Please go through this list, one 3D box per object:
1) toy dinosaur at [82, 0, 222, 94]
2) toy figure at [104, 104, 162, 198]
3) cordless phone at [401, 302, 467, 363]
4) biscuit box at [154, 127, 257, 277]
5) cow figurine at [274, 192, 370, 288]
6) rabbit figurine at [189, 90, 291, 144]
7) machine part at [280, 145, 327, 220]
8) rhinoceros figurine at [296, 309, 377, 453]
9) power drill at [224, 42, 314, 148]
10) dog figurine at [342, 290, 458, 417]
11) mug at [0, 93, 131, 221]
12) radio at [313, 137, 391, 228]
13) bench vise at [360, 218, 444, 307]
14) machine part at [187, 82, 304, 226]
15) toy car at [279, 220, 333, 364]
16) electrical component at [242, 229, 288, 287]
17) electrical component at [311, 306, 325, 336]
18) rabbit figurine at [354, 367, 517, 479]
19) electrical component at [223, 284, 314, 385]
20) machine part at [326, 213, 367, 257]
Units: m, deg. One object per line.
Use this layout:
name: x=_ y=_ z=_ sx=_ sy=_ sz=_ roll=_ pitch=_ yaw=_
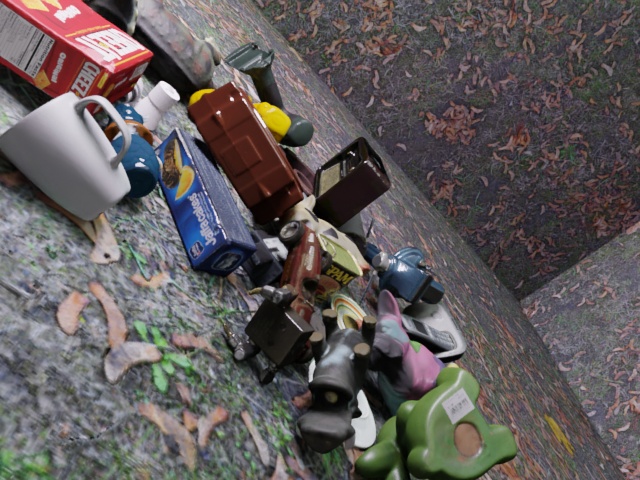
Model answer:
toy dinosaur: x=-0.259 y=-0.326 z=0.915 sx=0.404 sy=0.131 sz=0.192 roll=38 pitch=33 yaw=-46
toy figure: x=-0.228 y=-0.110 z=0.637 sx=0.064 sy=0.058 sz=0.155 roll=41 pitch=14 yaw=-45
cordless phone: x=0.200 y=0.170 z=1.085 sx=0.184 sy=0.089 sz=0.147 roll=32 pitch=25 yaw=-36
biscuit box: x=-0.154 y=-0.050 z=0.692 sx=0.062 sy=0.059 sz=0.203 roll=26 pitch=29 yaw=-55
cow figurine: x=-0.002 y=-0.003 z=0.929 sx=0.194 sy=0.085 sz=0.127 roll=32 pitch=24 yaw=-51
rabbit figurine: x=-0.149 y=-0.219 z=0.968 sx=0.173 sy=0.121 sz=0.162 roll=24 pitch=23 yaw=-16
machine part: x=-0.043 y=-0.108 z=1.089 sx=0.179 sy=0.056 sz=0.179 roll=45 pitch=17 yaw=-18
rhinoceros figurine: x=0.019 y=0.159 z=0.626 sx=0.073 sy=0.112 sz=0.190 roll=10 pitch=24 yaw=9
power drill: x=-0.114 y=-0.283 z=1.082 sx=0.232 sy=0.086 sz=0.207 roll=37 pitch=-26 yaw=45
dog figurine: x=0.128 y=0.180 z=0.800 sx=0.219 sy=0.108 sz=0.191 roll=59 pitch=21 yaw=4
mug: x=-0.226 y=-0.080 z=0.513 sx=0.107 sy=0.109 sz=0.081 roll=57 pitch=9 yaw=-21
radio: x=0.059 y=-0.121 z=1.055 sx=0.073 sy=0.131 sz=0.230 roll=48 pitch=16 yaw=-18
bench vise: x=0.142 y=0.055 z=1.100 sx=0.223 sy=0.128 sz=0.241 roll=13 pitch=18 yaw=-41
machine part: x=-0.106 y=-0.129 z=0.813 sx=0.201 sy=0.087 sz=0.201 roll=58 pitch=-2 yaw=-9
toy car: x=-0.025 y=0.061 z=0.693 sx=0.089 sy=0.053 sz=0.202 roll=46 pitch=41 yaw=-35
electrical component: x=-0.079 y=0.028 z=0.737 sx=0.075 sy=0.048 sz=0.119 roll=52 pitch=18 yaw=5
electrical component: x=-0.011 y=0.122 z=0.757 sx=0.063 sy=0.021 sz=0.094 roll=53 pitch=17 yaw=6
rabbit figurine: x=0.123 y=0.253 z=0.646 sx=0.159 sy=0.170 sz=0.121 roll=-36 pitch=84 yaw=-31
electrical component: x=-0.056 y=0.097 z=0.583 sx=0.078 sy=0.102 sz=0.045 roll=48 pitch=19 yaw=25
machine part: x=0.052 y=-0.023 z=1.111 sx=0.079 sy=0.079 sz=0.243 roll=44 pitch=18 yaw=-21
